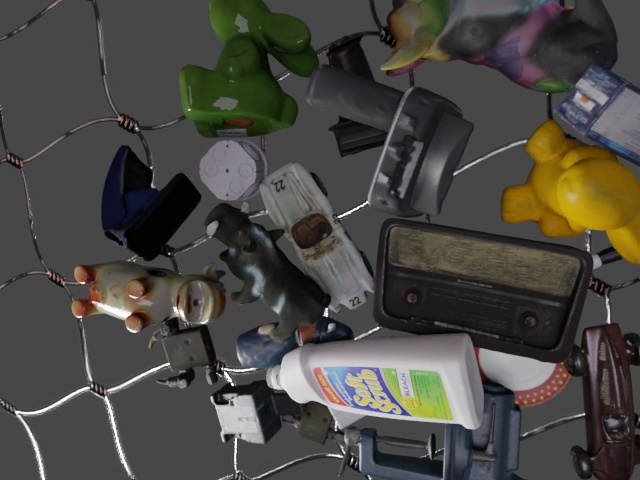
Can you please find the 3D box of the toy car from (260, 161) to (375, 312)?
[{"bbox_3d":[-0.001,-0.002,0.674,0.073,0.056,0.201,-30,92,14],"label":"toy car"}]

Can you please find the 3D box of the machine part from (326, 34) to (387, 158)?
[{"bbox_3d":[0.042,-0.173,0.647,0.084,0.039,0.138,-9,99,17],"label":"machine part"}]

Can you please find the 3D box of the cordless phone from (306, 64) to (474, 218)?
[{"bbox_3d":[0.063,-0.110,0.607,0.184,0.089,0.146,18,103,-8],"label":"cordless phone"}]

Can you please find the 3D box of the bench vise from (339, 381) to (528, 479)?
[{"bbox_3d":[0.148,0.279,0.658,0.241,0.129,0.223,3,102,15],"label":"bench vise"}]

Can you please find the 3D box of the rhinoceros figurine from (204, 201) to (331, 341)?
[{"bbox_3d":[-0.071,0.034,0.656,0.190,0.073,0.112,45,147,17],"label":"rhinoceros figurine"}]

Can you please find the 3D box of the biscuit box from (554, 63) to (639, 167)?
[{"bbox_3d":[0.341,-0.105,0.544,0.202,0.063,0.059,18,121,-22],"label":"biscuit box"}]

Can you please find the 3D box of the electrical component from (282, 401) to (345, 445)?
[{"bbox_3d":[-0.004,0.242,0.734,0.094,0.021,0.063,17,102,8],"label":"electrical component"}]

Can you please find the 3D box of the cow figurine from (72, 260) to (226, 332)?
[{"bbox_3d":[-0.209,0.072,0.704,0.195,0.127,0.085,7,100,24],"label":"cow figurine"}]

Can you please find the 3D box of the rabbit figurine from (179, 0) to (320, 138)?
[{"bbox_3d":[-0.085,-0.217,0.627,0.159,0.121,0.170,-2,84,7],"label":"rabbit figurine"}]

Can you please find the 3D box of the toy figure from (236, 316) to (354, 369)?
[{"bbox_3d":[-0.032,0.129,0.702,0.155,0.064,0.058,-13,60,8],"label":"toy figure"}]

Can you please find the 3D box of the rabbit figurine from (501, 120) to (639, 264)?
[{"bbox_3d":[0.277,-0.041,0.557,0.162,0.173,0.122,33,100,8],"label":"rabbit figurine"}]

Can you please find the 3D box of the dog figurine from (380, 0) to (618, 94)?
[{"bbox_3d":[0.177,-0.213,0.583,0.219,0.108,0.191,-24,97,18],"label":"dog figurine"}]

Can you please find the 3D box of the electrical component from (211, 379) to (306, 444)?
[{"bbox_3d":[-0.081,0.230,0.720,0.119,0.048,0.074,-6,100,29],"label":"electrical component"}]

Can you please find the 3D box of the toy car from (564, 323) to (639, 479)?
[{"bbox_3d":[0.343,0.197,0.635,0.089,0.053,0.202,-8,103,3],"label":"toy car"}]

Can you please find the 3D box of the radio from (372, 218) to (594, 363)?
[{"bbox_3d":[0.179,0.054,0.627,0.230,0.073,0.131,10,96,16],"label":"radio"}]

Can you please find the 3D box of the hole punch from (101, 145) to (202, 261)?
[{"bbox_3d":[-0.223,-0.044,0.669,0.092,0.142,0.116,33,80,2],"label":"hole punch"}]

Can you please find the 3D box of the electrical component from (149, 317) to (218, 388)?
[{"bbox_3d":[-0.189,0.157,0.742,0.078,0.045,0.102,-7,98,13],"label":"electrical component"}]
